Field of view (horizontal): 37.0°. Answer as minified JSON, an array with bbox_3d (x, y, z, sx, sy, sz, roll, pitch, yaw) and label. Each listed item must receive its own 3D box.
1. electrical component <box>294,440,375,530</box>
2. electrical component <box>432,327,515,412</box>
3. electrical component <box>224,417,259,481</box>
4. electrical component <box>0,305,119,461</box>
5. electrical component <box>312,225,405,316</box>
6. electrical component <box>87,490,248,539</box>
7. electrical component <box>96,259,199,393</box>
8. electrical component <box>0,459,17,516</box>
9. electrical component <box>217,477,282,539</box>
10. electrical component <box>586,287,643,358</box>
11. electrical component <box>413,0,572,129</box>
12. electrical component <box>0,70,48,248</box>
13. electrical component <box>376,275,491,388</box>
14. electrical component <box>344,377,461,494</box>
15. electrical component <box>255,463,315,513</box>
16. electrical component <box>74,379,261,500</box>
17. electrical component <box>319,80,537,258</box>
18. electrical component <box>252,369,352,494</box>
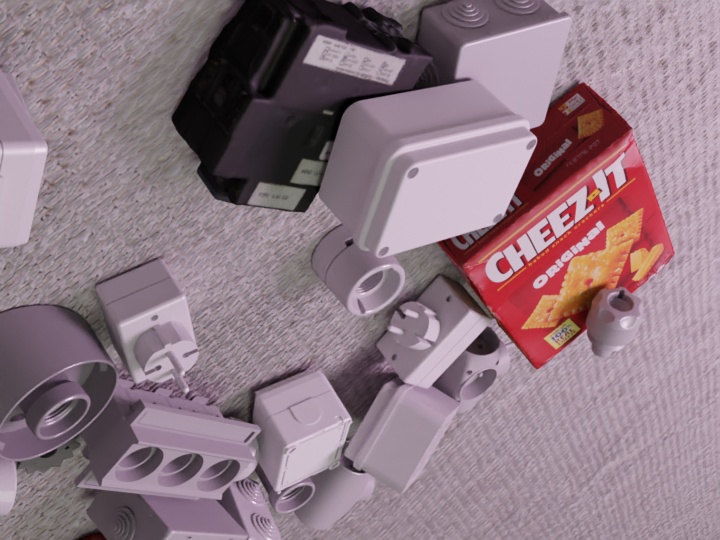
[{"bbox_3d":[-0.013,0.199,1.004,0.079,0.043,0.077,5,127,-45],"label":"electrical component"},{"bbox_3d":[0.110,0.084,0.982,0.079,0.044,0.077,-15,140,-30],"label":"electrical component"},{"bbox_3d":[-0.102,0.150,0.869,0.048,0.048,0.062,-31,152,-10],"label":"electrical component"},{"bbox_3d":[-0.207,0.072,0.686,0.099,0.064,0.099,-37,157,-19],"label":"electrical component"},{"bbox_3d":[0.000,0.000,0.783,0.055,0.047,0.055,-24,143,-19],"label":"electrical component"},{"bbox_3d":[-0.150,0.196,0.830,0.100,0.100,0.048,23,101,-52],"label":"electrical component"},{"bbox_3d":[-0.129,0.046,0.694,0.047,0.076,0.065,-25,144,-19],"label":"electrical component"},{"bbox_3d":[-0.267,0.143,0.713,0.065,0.044,0.044,6,127,-39],"label":"electrical component"},{"bbox_3d":[-0.116,0.226,0.897,0.099,0.099,0.048,-47,132,13],"label":"electrical component"},{"bbox_3d":[0.210,0.047,0.901,0.043,0.043,0.062,-20,141,-25],"label":"electrical component"},{"bbox_3d":[0.081,-0.132,0.702,0.100,0.048,0.099,-20,142,-25],"label":"electrical component"},{"bbox_3d":[-0.186,-0.053,0.510,0.061,0.096,0.061,-8,135,-38],"label":"electrical component"},{"bbox_3d":[0.051,0.048,0.884,0.083,0.047,0.076,-48,144,15],"label":"electrical component"},{"bbox_3d":[0.038,0.136,0.920,0.078,0.057,0.113,-60,169,6],"label":"electrical component"},{"bbox_3d":[-0.067,0.181,0.932,0.040,0.046,0.040,-24,143,-19],"label":"electrical component"},{"bbox_3d":[-0.143,0.124,0.784,0.078,0.063,0.121,-48,144,14],"label":"electrical component"},{"bbox_3d":[0.041,-0.061,0.643,0.113,0.057,0.078,-17,142,-35],"label":"electrical component"},{"bbox_3d":[-0.053,0.133,0.883,0.062,0.061,0.096,-21,150,-24],"label":"electrical component"}]
